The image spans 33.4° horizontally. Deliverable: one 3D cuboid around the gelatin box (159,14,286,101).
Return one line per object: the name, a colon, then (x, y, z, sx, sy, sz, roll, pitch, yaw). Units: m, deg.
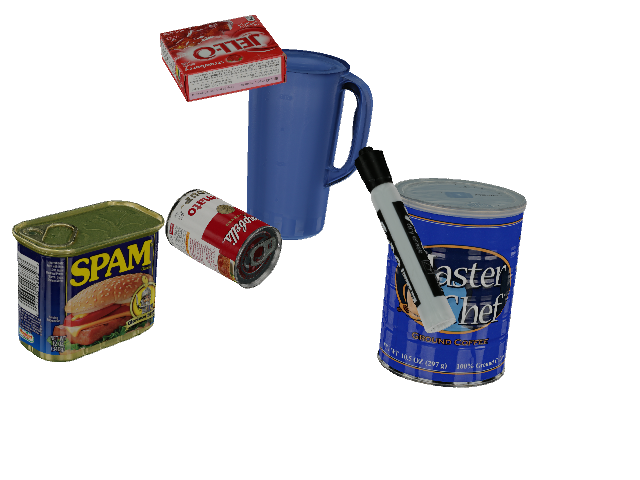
gelatin box: (-0.081, -0.153, 0.888, 0.089, 0.030, 0.073, -15, 42, -16)

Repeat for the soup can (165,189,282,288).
soup can: (-0.099, -0.003, 1.083, 0.102, 0.068, 0.068, 28, 15, 30)

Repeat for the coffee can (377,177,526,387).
coffee can: (0.101, 0.030, 0.836, 0.103, 0.140, 0.103, 4, 15, -1)

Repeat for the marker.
marker: (0.048, -0.003, 0.633, 0.020, 0.121, 0.020, -19, -20, -7)

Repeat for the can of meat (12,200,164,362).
can of meat: (-0.159, 0.027, 0.732, 0.058, 0.084, 0.101, 23, 27, 35)

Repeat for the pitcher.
pitcher: (-0.028, -0.126, 1.427, 0.144, 0.243, 0.149, -4, 24, -22)
